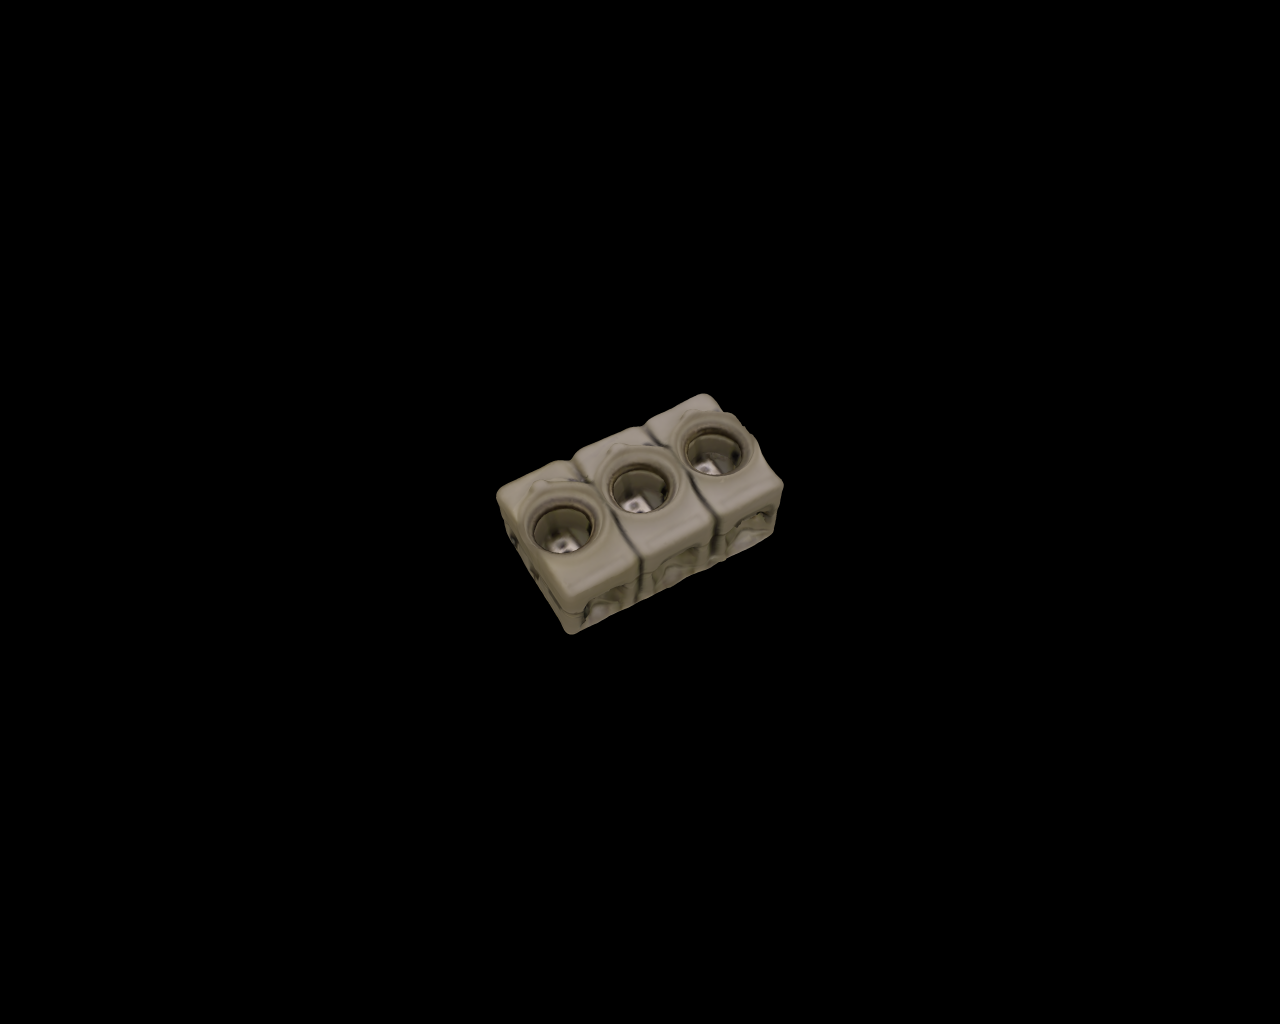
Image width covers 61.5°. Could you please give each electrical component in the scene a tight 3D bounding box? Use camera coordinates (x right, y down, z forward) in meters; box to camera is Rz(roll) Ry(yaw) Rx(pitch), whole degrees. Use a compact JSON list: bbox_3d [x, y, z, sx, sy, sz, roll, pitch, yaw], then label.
[{"bbox_3d":[0.001,-0.003,0.650,0.150,0.089,0.061,-26,-30,-16],"label":"electrical component"}]
